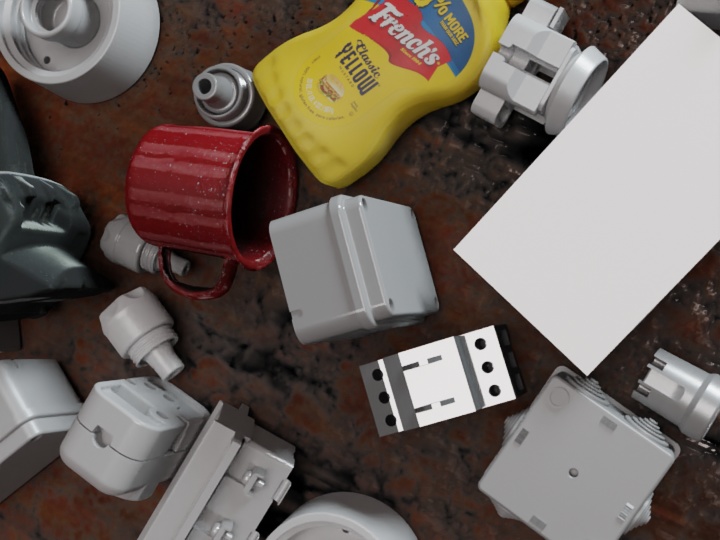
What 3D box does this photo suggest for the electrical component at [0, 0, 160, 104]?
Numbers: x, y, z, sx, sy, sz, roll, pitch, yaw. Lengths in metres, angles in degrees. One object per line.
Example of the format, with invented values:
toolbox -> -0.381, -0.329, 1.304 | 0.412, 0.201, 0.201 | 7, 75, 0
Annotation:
electrical component -> -0.201, -0.174, 0.743 | 0.108, 0.060, 0.108 | -1, 88, 17

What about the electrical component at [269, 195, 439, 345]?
electrical component -> 0.000, 0.000, 0.650 | 0.057, 0.113, 0.078 | -17, 84, 19

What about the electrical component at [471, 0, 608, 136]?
electrical component -> 0.112, -0.116, 0.649 | 0.057, 0.058, 0.078 | 31, 98, 18

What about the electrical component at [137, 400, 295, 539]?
electrical component -> -0.096, 0.156, 0.699 | 0.063, 0.078, 0.121 | 30, 97, -7

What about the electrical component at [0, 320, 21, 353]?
electrical component -> -0.296, 0.025, 0.773 | 0.083, 0.047, 0.075 | -8, 86, 16

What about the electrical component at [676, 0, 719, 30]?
electrical component -> 0.228, -0.198, 0.612 | 0.063, 0.079, 0.121 | 16, 93, 39

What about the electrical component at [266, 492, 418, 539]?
electrical component -> -0.017, 0.198, 0.676 | 0.108, 0.060, 0.108 | -1, 88, 17

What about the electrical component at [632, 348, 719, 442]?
electrical component -> 0.188, 0.072, 0.630 | 0.046, 0.040, 0.040 | 31, 97, 21

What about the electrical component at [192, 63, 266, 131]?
electrical component -> -0.089, -0.115, 0.707 | 0.043, 0.062, 0.043 | 0, 88, 17

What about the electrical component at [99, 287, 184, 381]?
electrical component -> -0.144, 0.046, 0.729 | 0.043, 0.043, 0.062 | -41, 79, 12

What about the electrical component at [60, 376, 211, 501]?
electrical component -> -0.147, 0.109, 0.700 | 0.054, 0.095, 0.059 | 33, 97, 15

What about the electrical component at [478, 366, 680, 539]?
electrical component -> 0.129, 0.118, 0.641 | 0.100, 0.048, 0.099 | 35, 98, 15

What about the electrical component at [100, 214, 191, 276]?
electrical component -> -0.145, -0.013, 0.735 | 0.061, 0.035, 0.035 | 24, 95, 14

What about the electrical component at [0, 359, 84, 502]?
electrical component -> -0.252, 0.116, 0.741 | 0.113, 0.078, 0.057 | -38, 75, 12

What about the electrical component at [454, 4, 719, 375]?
electrical component -> 0.161, -0.043, 0.630 | 0.105, 0.060, 0.186 | 44, 100, 13
